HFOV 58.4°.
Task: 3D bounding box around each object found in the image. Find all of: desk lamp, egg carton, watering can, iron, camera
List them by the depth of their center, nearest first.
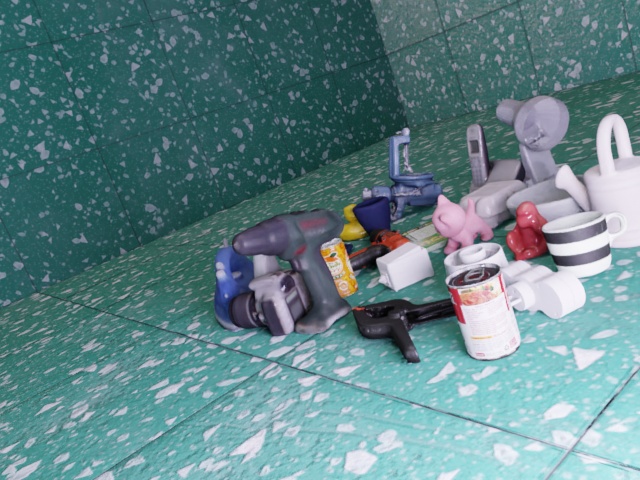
[{"bbox_3d":[0.450,-0.093,0.877,0.172,0.194,0.101,-12,15,29],"label":"watering can"},{"bbox_3d":[-0.095,0.109,1.062,0.136,0.101,0.143,-13,14,28],"label":"camera"},{"bbox_3d":[-0.188,0.084,1.210,0.118,0.141,0.258,-20,13,0],"label":"iron"},{"bbox_3d":[0.369,-0.076,1.213,0.151,0.069,0.107,-27,15,-29],"label":"egg carton"},{"bbox_3d":[0.494,-0.234,1.354,0.118,0.214,0.203,-22,13,-8],"label":"desk lamp"}]

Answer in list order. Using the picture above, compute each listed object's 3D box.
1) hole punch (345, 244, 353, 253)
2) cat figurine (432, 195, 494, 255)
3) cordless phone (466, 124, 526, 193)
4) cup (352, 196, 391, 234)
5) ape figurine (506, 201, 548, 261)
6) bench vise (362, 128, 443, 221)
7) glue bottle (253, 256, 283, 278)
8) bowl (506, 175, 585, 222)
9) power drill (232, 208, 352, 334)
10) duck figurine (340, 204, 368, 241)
[{"bbox_3d":[0.012,0.005,1.358,0.101,0.091,0.109,-14,14,23],"label":"hole punch"},{"bbox_3d":[0.263,-0.037,1.095,0.128,0.118,0.067,-29,16,-35],"label":"cat figurine"},{"bbox_3d":[0.405,-0.186,1.354,0.094,0.185,0.147,-26,14,-24],"label":"cordless phone"},{"bbox_3d":[0.140,-0.053,1.401,0.091,0.095,0.118,-12,15,30],"label":"cup"},{"bbox_3d":[0.348,-0.019,0.952,0.076,0.092,0.077,-29,16,-35],"label":"ape figurine"},{"bbox_3d":[0.208,-0.172,1.512,0.208,0.220,0.121,-25,14,-22],"label":"bench vise"},{"bbox_3d":[-0.105,0.058,1.125,0.037,0.173,0.078,-11,16,35],"label":"glue bottle"},{"bbox_3d":[0.427,-0.057,1.030,0.167,0.075,0.167,-19,13,5],"label":"bowl"},{"bbox_3d":[-0.030,0.048,0.974,0.075,0.208,0.230,-7,18,43],"label":"power drill"},{"bbox_3d":[0.087,-0.050,1.488,0.104,0.086,0.078,-12,15,30],"label":"duck figurine"}]
